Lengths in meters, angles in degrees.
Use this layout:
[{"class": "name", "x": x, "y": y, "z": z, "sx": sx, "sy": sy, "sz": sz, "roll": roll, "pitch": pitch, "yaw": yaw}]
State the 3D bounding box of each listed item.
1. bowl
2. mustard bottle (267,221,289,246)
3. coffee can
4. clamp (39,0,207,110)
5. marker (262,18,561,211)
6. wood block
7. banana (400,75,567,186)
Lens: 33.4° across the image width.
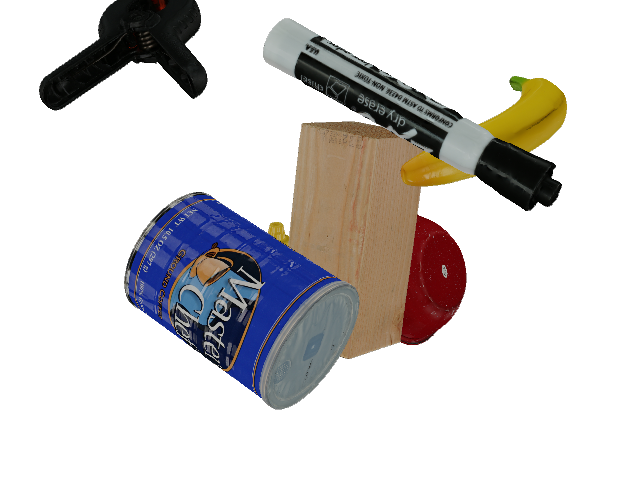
[{"class": "bowl", "x": 0.120, "y": 0.038, "z": 1.229, "sx": 0.055, "sy": 0.162, "sz": 0.161, "roll": -11, "pitch": -7, "yaw": 41}, {"class": "mustard bottle", "x": -0.062, "y": 0.066, "z": 1.452, "sx": 0.096, "sy": 0.192, "sz": 0.058, "roll": -5, "pitch": 23, "yaw": -17}, {"class": "coffee can", "x": -0.057, "y": 0.042, "z": 0.777, "sx": 0.140, "sy": 0.103, "sz": 0.102, "roll": 32, "pitch": 15, "yaw": 25}, {"class": "clamp", "x": -0.124, "y": -0.149, "z": 0.796, "sx": 0.120, "sy": 0.039, "sz": 0.171, "roll": 7, "pitch": 43, "yaw": 12}, {"class": "marker", "x": 0.032, "y": -0.045, "z": 0.384, "sx": 0.121, "sy": 0.020, "sz": 0.020, "roll": 32, "pitch": 11, "yaw": 19}, {"class": "wood block", "x": 0.030, "y": -0.005, "z": 1.020, "sx": 0.090, "sy": 0.206, "sz": 0.090, "roll": 16, "pitch": 16, "yaw": 35}, {"class": "banana", "x": 0.136, "y": -0.082, "z": 0.795, "sx": 0.070, "sy": 0.037, "sz": 0.197, "roll": -5, "pitch": 21, "yaw": 40}]
